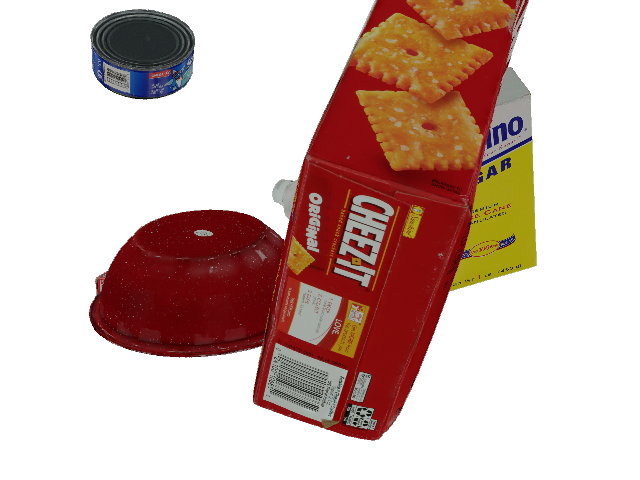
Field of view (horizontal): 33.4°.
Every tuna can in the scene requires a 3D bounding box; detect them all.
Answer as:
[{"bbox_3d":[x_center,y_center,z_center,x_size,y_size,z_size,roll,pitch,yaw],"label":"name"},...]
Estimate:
[{"bbox_3d":[-0.149,-0.156,0.894,0.086,0.034,0.086,5,44,-5],"label":"tuna can"}]

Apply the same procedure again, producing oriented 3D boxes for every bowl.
[{"bbox_3d":[-0.081,0.020,0.740,0.162,0.055,0.162,-2,22,0],"label":"bowl"}]

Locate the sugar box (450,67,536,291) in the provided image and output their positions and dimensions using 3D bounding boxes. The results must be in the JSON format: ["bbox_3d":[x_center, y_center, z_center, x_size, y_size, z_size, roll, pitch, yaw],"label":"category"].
[{"bbox_3d":[0.119,-0.042,0.837,0.093,0.176,0.048,-17,44,-4],"label":"sugar box"}]

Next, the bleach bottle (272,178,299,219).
[{"bbox_3d":[0.043,-0.020,1.128,0.251,0.068,0.102,20,27,37],"label":"bleach bottle"}]

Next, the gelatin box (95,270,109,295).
[{"bbox_3d":[-0.143,0.039,0.947,0.089,0.030,0.073,10,20,18],"label":"gelatin box"}]

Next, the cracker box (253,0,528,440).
[{"bbox_3d":[0.041,-0.037,0.509,0.072,0.164,0.213,19,46,5],"label":"cracker box"}]
